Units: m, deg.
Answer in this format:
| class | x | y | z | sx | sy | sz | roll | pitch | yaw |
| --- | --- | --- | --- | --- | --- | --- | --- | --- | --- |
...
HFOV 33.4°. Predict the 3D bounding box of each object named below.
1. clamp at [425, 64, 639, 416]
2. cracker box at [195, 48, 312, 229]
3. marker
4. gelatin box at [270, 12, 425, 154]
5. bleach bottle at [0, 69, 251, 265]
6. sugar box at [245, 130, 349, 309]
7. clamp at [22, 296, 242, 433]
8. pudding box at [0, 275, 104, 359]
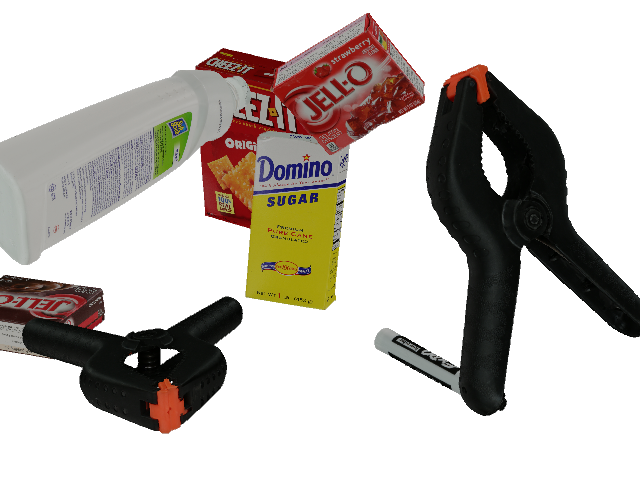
| class | x | y | z | sx | sy | sz | roll | pitch | yaw |
| --- | --- | --- | --- | --- | --- | --- | --- | --- | --- |
| clamp | 0.093 | 0.000 | 0.542 | 0.120 | 0.171 | 0.039 | -32 | 6 | -31 |
| cracker box | -0.067 | -0.113 | 1.318 | 0.164 | 0.214 | 0.072 | 17 | 38 | 24 |
| marker | 0.089 | 0.097 | 0.797 | 0.020 | 0.020 | 0.121 | 0 | 20 | -45 |
| gelatin box | 0.020 | -0.112 | 0.776 | 0.089 | 0.030 | 0.073 | -27 | -56 | 26 |
| bleach bottle | -0.162 | -0.077 | 0.905 | 0.250 | 0.103 | 0.068 | -31 | 60 | -34 |
| sugar box | -0.025 | -0.022 | 1.120 | 0.093 | 0.176 | 0.048 | 8 | 15 | 14 |
| clamp | -0.108 | 0.078 | 0.731 | 0.164 | 0.036 | 0.210 | -9 | 14 | -21 |
| pudding box | -0.272 | 0.070 | 0.995 | 0.114 | 0.039 | 0.090 | 5 | 20 | 18 |
